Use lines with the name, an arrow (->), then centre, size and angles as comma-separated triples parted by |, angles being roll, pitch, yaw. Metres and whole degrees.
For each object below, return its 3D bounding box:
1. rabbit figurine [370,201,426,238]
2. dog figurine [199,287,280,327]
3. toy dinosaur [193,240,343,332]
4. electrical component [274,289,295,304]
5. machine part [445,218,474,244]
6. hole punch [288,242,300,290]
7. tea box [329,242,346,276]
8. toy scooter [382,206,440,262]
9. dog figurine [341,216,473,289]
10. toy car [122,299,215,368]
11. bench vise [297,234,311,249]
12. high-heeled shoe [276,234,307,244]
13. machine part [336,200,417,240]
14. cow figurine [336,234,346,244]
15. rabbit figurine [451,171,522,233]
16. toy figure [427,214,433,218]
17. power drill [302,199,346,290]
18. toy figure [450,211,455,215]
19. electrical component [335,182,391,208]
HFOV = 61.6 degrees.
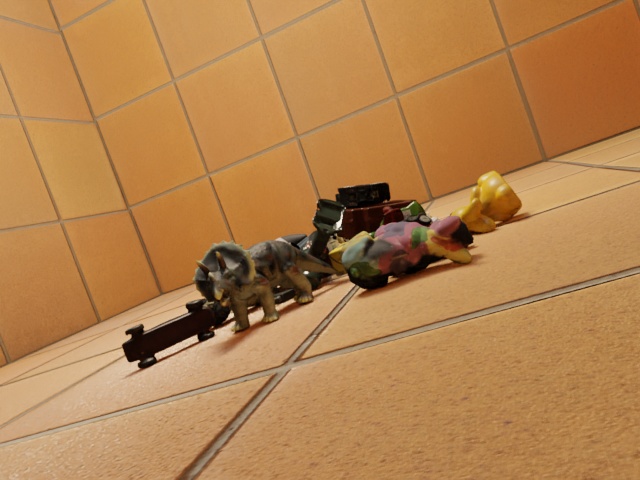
rabbit figurine -> 0.200, 0.002, 1.309 | 0.159, 0.121, 0.170 | -26, -16, 8
dog figurine -> -0.211, 0.153, 1.347 | 0.121, 0.172, 0.190 | 30, 69, 40
toy dinosaur -> -0.111, 0.066, 1.149 | 0.131, 0.192, 0.405 | -15, 6, 39
electrical component -> -0.095, 0.139, 1.317 | 0.063, 0.021, 0.094 | -18, 4, 46
machine part -> 0.278, -0.009, 1.145 | 0.039, 0.084, 0.139 | -53, -1, -9
hole punch -> -0.094, 0.074, 1.380 | 0.092, 0.115, 0.142 | -12, -12, 6
tea box -> 0.094, 0.038, 1.456 | 0.098, 0.068, 0.169 | -18, 4, 14
toy scooter -> 0.188, -0.015, 1.145 | 0.075, 0.135, 0.184 | -20, 4, -32
dog figurine -> 0.170, 0.018, 0.993 | 0.191, 0.108, 0.219 | -21, 6, -38
toy car -> -0.316, 0.196, 1.132 | 0.202, 0.089, 0.053 | -23, 5, -33
bench vise -> -0.086, 0.057, 1.564 | 0.240, 0.129, 0.223 | -43, -12, -18
high-heeled shoe -> -0.141, 0.077, 1.668 | 0.249, 0.086, 0.145 | -38, 20, 24
machine part -> 0.153, -0.056, 1.465 | 0.201, 0.087, 0.201 | -9, 6, -20
cow figurine -> 0.117, -0.004, 1.726 | 0.085, 0.127, 0.195 | -45, 28, -19
rabbit figurine -> 0.385, -0.066, 1.275 | 0.173, 0.122, 0.162 | -34, 7, 21
toy figure -> 0.280, -0.042, 1.578 | 0.089, 0.082, 0.180 | -22, 1, -5
power drill -> -0.003, -0.004, 1.350 | 0.232, 0.086, 0.207 | -77, 11, -47
toy figure -> 0.411, -0.068, 1.370 | 0.155, 0.057, 0.064 | -16, 41, 5
electrical component -> 0.112, -0.123, 1.476 | 0.134, 0.058, 0.115 | -4, 5, 32
